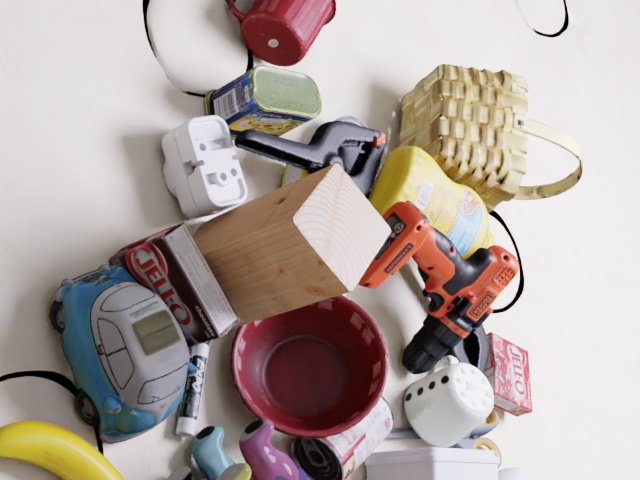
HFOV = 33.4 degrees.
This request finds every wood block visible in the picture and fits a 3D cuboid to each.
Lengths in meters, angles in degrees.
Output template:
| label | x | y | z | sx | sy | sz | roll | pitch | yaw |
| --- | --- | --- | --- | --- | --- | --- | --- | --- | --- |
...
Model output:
| label | x | y | z | sx | sy | sz | roll | pitch | yaw |
| --- | --- | --- | --- | --- | --- | --- | --- | --- | --- |
| wood block | -0.046 | 0.012 | 1.039 | 0.090 | 0.207 | 0.090 | 51 | 49 | -17 |

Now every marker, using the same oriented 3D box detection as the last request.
| label | x | y | z | sx | sy | sz | roll | pitch | yaw |
| --- | --- | --- | --- | --- | --- | --- | --- | --- | --- |
| marker | -0.123 | 0.135 | 1.057 | 0.020 | 0.020 | 0.121 | 26 | 59 | -34 |

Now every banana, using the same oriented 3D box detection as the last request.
| label | x | y | z | sx | sy | sz | roll | pitch | yaw |
| --- | --- | --- | --- | --- | --- | --- | --- | --- | --- |
| banana | -0.216 | 0.213 | 0.937 | 0.197 | 0.037 | 0.069 | 40 | 69 | -24 |

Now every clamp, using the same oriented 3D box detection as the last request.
| label | x | y | z | sx | sy | sz | roll | pitch | yaw |
| --- | --- | --- | --- | --- | --- | --- | --- | --- | --- |
| clamp | 0.000 | -0.081 | 1.163 | 0.209 | 0.036 | 0.164 | -44 | 110 | -42 |
| clamp | 0.181 | 0.097 | 1.335 | 0.120 | 0.039 | 0.171 | -10 | 88 | -38 |

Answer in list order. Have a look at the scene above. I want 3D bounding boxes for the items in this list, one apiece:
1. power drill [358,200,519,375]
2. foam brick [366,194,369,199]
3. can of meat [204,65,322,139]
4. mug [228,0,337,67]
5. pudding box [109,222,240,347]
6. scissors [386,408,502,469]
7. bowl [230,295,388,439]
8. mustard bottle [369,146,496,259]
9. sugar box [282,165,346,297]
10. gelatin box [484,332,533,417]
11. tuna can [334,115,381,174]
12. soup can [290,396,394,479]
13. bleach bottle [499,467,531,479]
| label | x | y | z | sx | sy | sz | roll | pitch | yaw |
| --- | --- | --- | --- | --- | --- | --- | --- | --- | --- |
| power drill | 0.116 | 0.054 | 1.210 | 0.187 | 0.057 | 0.184 | 33 | 99 | -37 |
| foam brick | 0.073 | -0.019 | 1.267 | 0.051 | 0.053 | 0.078 | -43 | 107 | -42 |
| can of meat | -0.061 | -0.148 | 1.166 | 0.101 | 0.084 | 0.057 | 3 | 73 | -42 |
| mug | -0.050 | -0.259 | 1.221 | 0.117 | 0.093 | 0.081 | 26 | 59 | 2 |
| pudding box | -0.140 | 0.047 | 1.022 | 0.039 | 0.090 | 0.113 | -41 | 104 | -44 |
| scissors | 0.155 | 0.247 | 1.271 | 0.201 | 0.016 | 0.096 | -12 | 78 | -44 |
| bowl | -0.013 | 0.133 | 1.104 | 0.162 | 0.055 | 0.162 | 2 | 65 | -5 |
| mustard bottle | 0.145 | -0.025 | 1.252 | 0.191 | 0.058 | 0.096 | 33 | 74 | -33 |
| sugar box | -0.008 | 0.001 | 1.191 | 0.093 | 0.048 | 0.176 | 28 | 62 | -32 |
| gelatin box | 0.235 | 0.171 | 1.356 | 0.073 | 0.030 | 0.089 | 28 | 49 | -32 |
| tuna can | 0.031 | -0.102 | 1.269 | 0.086 | 0.034 | 0.086 | 16 | 66 | -38 |
| soup can | 0.025 | 0.207 | 1.133 | 0.102 | 0.069 | 0.068 | -37 | 101 | -44 |
| bleach bottle | 0.205 | 0.339 | 1.177 | 0.102 | 0.068 | 0.250 | 67 | 17 | -2 |
